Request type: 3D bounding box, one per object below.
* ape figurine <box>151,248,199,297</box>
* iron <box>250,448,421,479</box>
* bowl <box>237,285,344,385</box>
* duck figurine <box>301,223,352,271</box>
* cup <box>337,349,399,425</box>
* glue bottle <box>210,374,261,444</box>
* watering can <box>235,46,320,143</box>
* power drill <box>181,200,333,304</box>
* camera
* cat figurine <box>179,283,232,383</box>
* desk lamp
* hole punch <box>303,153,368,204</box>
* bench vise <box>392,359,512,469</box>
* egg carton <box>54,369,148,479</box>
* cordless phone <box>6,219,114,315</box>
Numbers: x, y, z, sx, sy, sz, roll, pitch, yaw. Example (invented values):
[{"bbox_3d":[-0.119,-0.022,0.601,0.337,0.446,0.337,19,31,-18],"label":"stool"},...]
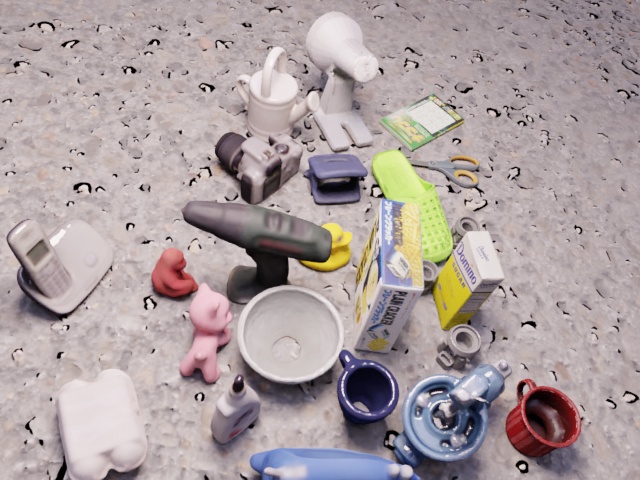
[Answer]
[{"bbox_3d":[-0.241,0.048,0.945,0.076,0.092,0.077,-4,55,-12],"label":"ape figurine"},{"bbox_3d":[0.036,0.322,0.767,0.258,0.141,0.118,1,55,-10],"label":"iron"},{"bbox_3d":[-0.048,0.160,0.910,0.167,0.075,0.167,5,54,-6],"label":"bowl"},{"bbox_3d":[0.009,0.004,1.024,0.104,0.086,0.077,2,54,-8],"label":"duck figurine"},{"bbox_3d":[0.057,0.230,0.865,0.092,0.095,0.117,-23,62,-24],"label":"cup"},{"bbox_3d":[-0.115,0.225,0.790,0.037,0.173,0.078,40,58,18],"label":"glue bottle"},{"bbox_3d":[-0.086,-0.298,1.156,0.173,0.194,0.101,6,54,-6],"label":"watering can"},{"bbox_3d":[-0.101,0.022,0.916,0.229,0.208,0.075,5,54,-6],"label":"power drill"},{"bbox_3d":[-0.125,-0.166,1.113,0.136,0.101,0.143,37,57,16],"label":"camera"},{"bbox_3d":[-0.173,0.137,0.878,0.067,0.118,0.128,11,54,-2],"label":"cat figurine"},{"bbox_3d":[0.052,-0.334,1.194,0.118,0.213,0.203,-16,59,-20],"label":"desk lamp"},{"bbox_3d":[0.029,-0.135,1.124,0.109,0.091,0.101,-5,56,-13],"label":"hole punch"},{"bbox_3d":[0.200,0.219,0.821,0.121,0.220,0.208,32,56,14],"label":"bench vise"},{"bbox_3d":[-0.303,0.257,0.798,0.107,0.069,0.150,-16,59,-20],"label":"egg carton"},{"bbox_3d":[-0.402,0.014,0.883,0.094,0.185,0.148,23,54,7],"label":"cordless phone"}]
